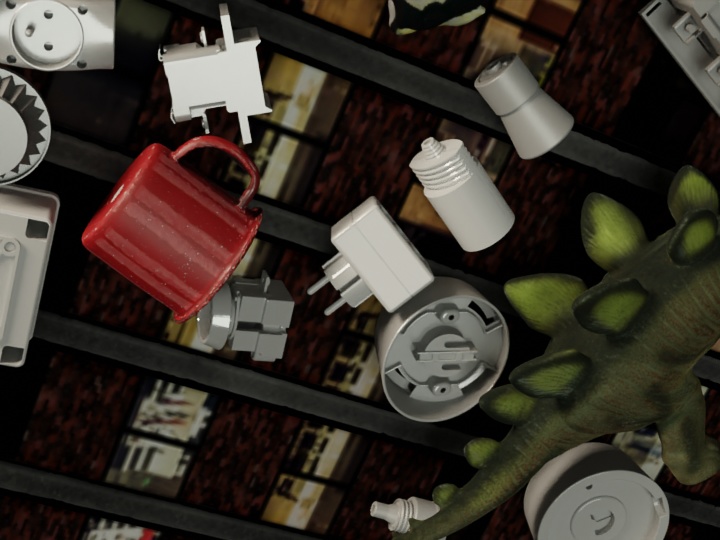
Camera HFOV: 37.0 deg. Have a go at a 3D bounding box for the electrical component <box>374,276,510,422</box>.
[{"bbox_3d":[0.058,0.056,0.772,0.099,0.064,0.099,-4,114,-10],"label":"electrical component"}]

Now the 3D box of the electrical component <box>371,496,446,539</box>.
[{"bbox_3d":[0.038,0.195,0.845,0.061,0.035,0.035,18,108,-16],"label":"electrical component"}]

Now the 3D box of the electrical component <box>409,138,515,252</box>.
[{"bbox_3d":[0.067,-0.057,0.736,0.043,0.043,0.081,-35,115,5],"label":"electrical component"}]

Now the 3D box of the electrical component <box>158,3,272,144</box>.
[{"bbox_3d":[-0.091,-0.122,0.676,0.064,0.042,0.081,-10,114,-6],"label":"electrical component"}]

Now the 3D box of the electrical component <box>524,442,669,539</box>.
[{"bbox_3d":[0.183,0.189,0.858,0.108,0.060,0.108,-4,114,-10],"label":"electrical component"}]

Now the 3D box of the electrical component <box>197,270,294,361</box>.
[{"bbox_3d":[-0.081,0.032,0.744,0.055,0.048,0.066,5,112,-22],"label":"electrical component"}]

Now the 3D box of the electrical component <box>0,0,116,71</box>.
[{"bbox_3d":[-0.184,-0.161,0.637,0.077,0.044,0.079,2,113,-13],"label":"electrical component"}]

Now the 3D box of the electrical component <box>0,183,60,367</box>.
[{"bbox_3d":[-0.257,-0.003,0.684,0.109,0.056,0.108,12,110,-16],"label":"electrical component"}]

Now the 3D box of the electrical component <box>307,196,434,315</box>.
[{"bbox_3d":[0.000,0.000,0.737,0.077,0.047,0.065,-38,100,6],"label":"electrical component"}]

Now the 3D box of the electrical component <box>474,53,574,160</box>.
[{"bbox_3d":[0.108,-0.112,0.723,0.044,0.044,0.065,-39,110,7],"label":"electrical component"}]

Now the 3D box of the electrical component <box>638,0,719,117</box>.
[{"bbox_3d":[0.257,-0.154,0.722,0.079,0.063,0.121,-43,115,8],"label":"electrical component"}]
